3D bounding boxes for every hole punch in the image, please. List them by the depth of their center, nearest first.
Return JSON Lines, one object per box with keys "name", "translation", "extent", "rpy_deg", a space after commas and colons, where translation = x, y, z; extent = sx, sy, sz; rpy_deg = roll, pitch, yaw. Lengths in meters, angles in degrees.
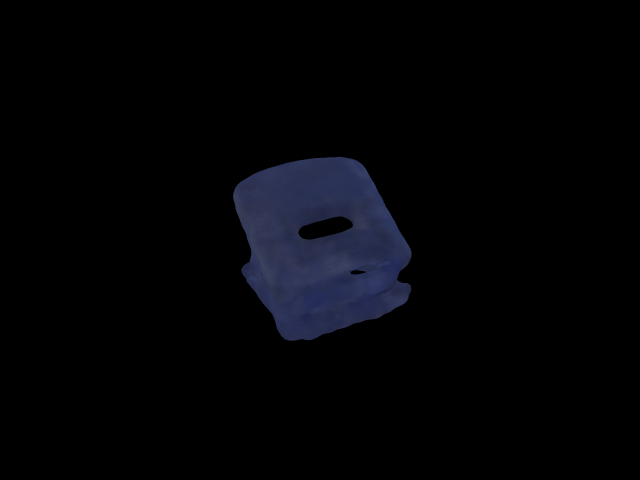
{"name": "hole punch", "translation": [0.004, 0.001, 0.400], "extent": [0.109, 0.091, 0.100], "rpy_deg": [-16, 37, -22]}
